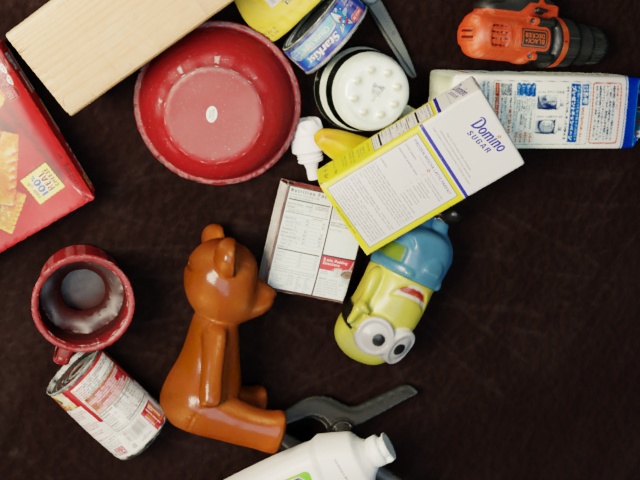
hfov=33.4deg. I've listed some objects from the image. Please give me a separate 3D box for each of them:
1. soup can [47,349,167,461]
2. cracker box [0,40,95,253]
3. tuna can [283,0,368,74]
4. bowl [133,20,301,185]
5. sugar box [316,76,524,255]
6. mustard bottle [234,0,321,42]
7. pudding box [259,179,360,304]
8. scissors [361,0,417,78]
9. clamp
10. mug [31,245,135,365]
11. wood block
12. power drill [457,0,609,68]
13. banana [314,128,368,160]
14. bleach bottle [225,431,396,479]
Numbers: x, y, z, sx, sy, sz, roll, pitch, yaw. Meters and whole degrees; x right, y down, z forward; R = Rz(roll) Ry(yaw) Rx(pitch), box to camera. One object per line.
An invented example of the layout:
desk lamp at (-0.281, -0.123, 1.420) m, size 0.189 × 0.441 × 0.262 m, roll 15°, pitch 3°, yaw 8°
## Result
soup can at (-0.208, 0.159, 1.050) m, size 0.068 × 0.068 × 0.102 m, roll -43°, pitch 108°, yaw -2°
cracker box at (-0.338, -0.058, 0.968) m, size 0.213 × 0.072 × 0.164 m, roll -30°, pitch 107°, yaw -5°
tuna can at (0.004, -0.200, 1.013) m, size 0.033 × 0.086 × 0.086 m, roll 41°, pitch 90°, yaw -17°
bowl at (-0.098, -0.122, 1.003) m, size 0.162 × 0.055 × 0.162 m, roll 0°, pitch 109°, yaw -1°
sugar box at (0.094, -0.070, 1.017) m, size 0.176 × 0.048 × 0.093 m, roll -31°, pitch 117°, yaw 10°
mustard bottle at (-0.079, -0.282, 0.987) m, size 0.096 × 0.058 × 0.191 m, roll -40°, pitch 109°, yaw 21°
pudding box at (-0.007, 0.001, 1.080) m, size 0.090 × 0.039 × 0.113 m, roll 12°, pitch 97°, yaw -15°
scissors at (0.027, -0.244, 1.046) m, size 0.096 × 0.016 × 0.202 m, roll -18°, pitch 106°, yaw -8°
clamp at (0.027, 0.215, 1.118) m, size 0.171 × 0.039 × 0.120 m, roll -2°, pitch 67°, yaw -10°
mug at (-0.229, 0.062, 1.015) m, size 0.093 × 0.081 × 0.117 m, roll 15°, pitch 98°, yaw -17°
wood block at (-0.159, -0.211, 0.937) m, size 0.206 × 0.090 × 0.090 m, roll -32°, pitch 109°, yaw 14°
power drill at (0.221, -0.265, 1.055) m, size 0.184 × 0.057 × 0.188 m, roll -2°, pitch 98°, yaw -33°
banana at (0.087, -0.083, 1.071) m, size 0.197 × 0.070 × 0.037 m, roll 6°, pitch 64°, yaw -8°
bleach bottle at (-0.035, 0.267, 1.077) m, size 0.251 × 0.068 × 0.102 m, roll -29°, pitch 107°, yaw 14°
